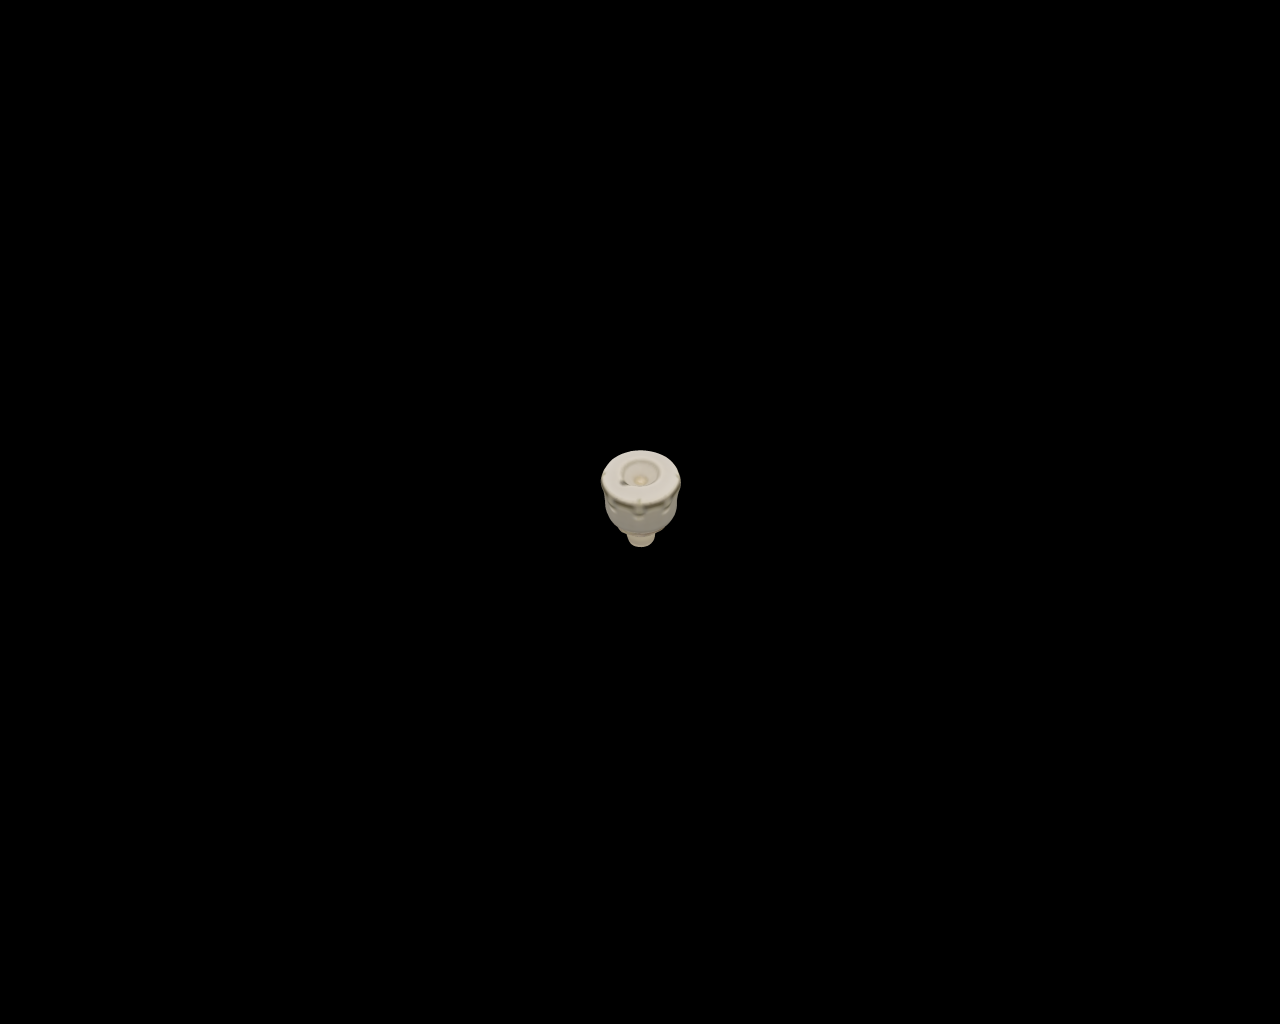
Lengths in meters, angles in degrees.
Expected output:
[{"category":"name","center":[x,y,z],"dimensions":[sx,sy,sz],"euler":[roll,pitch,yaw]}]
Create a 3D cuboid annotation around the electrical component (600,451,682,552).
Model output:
[{"category":"electrical component","center":[0.001,-0.003,0.650],"dimensions":[0.048,0.048,0.062],"euler":[0,-44,0]}]
